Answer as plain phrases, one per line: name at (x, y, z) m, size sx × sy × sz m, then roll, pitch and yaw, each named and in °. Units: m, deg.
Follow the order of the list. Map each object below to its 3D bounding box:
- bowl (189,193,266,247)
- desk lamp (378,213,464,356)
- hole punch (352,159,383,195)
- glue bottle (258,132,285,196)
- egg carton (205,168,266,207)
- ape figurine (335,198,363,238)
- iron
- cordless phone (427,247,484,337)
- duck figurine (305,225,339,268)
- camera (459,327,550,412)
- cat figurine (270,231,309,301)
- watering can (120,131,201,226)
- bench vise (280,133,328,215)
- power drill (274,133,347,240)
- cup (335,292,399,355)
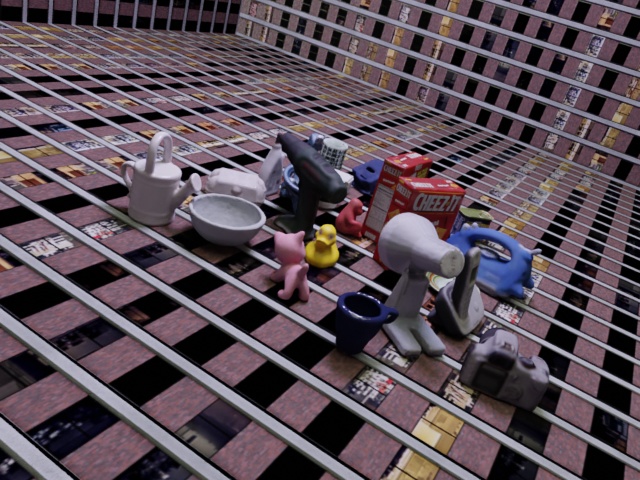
bowl at (-0.205, -0.033, 1.237) m, size 0.167 × 0.075 × 0.167 m, roll 14°, pitch 26°, yaw -7°
desk lamp at (0.188, 0.077, 1.095) m, size 0.118 × 0.213 × 0.202 m, roll 3°, pitch 29°, yaw -27°
hole punch at (0.158, -0.198, 1.769) m, size 0.101 × 0.091 × 0.108 m, roll -2°, pitch 31°, yaw -34°
glue bottle at (-0.123, -0.202, 1.510) m, size 0.037 × 0.173 × 0.078 m, roll 29°, pitch 28°, yaw 24°
egg carton at (-0.209, -0.126, 1.427) m, size 0.150 × 0.069 × 0.107 m, roll 12°, pitch 26°, yaw -11°
ape figurine at (0.082, -0.061, 1.448) m, size 0.076 × 0.092 × 0.078 m, roll 16°, pitch 26°, yaw -1°
iron at (0.407, 0.032, 1.403) m, size 0.257 × 0.141 × 0.119 m, roll 31°, pitch 29°, yaw 27°
cordless phone at (0.305, 0.093, 1.168) m, size 0.094 × 0.185 × 0.148 m, roll 28°, pitch 28°, yaw 23°
duck figurine at (0.012, 0.005, 1.281) m, size 0.077 × 0.086 × 0.105 m, roll 22°, pitch 26°, yaw 10°
camera at (0.340, 0.215, 1.043) m, size 0.143 × 0.101 × 0.137 m, roll 22°, pitch 26°, yaw 10°
cat figurine at (-0.054, 0.040, 1.133) m, size 0.067 × 0.118 × 0.127 m, roll 2°, pitch 29°, yaw -27°
watering can at (-0.339, -0.135, 1.222) m, size 0.173 × 0.194 × 0.100 m, roll 10°, pitch 26°, yaw -13°
bench vise at (-0.049, -0.187, 1.472) m, size 0.122 × 0.220 × 0.206 m, roll -2°, pitch 31°, yaw -34°
power drill at (-0.039, -0.118, 1.354) m, size 0.076 × 0.208 × 0.228 m, roll -12°, pitch 38°, yaw -45°
cup at (0.075, 0.153, 1.011) m, size 0.118 × 0.095 × 0.091 m, roll 6°, pitch 28°, yaw -21°
